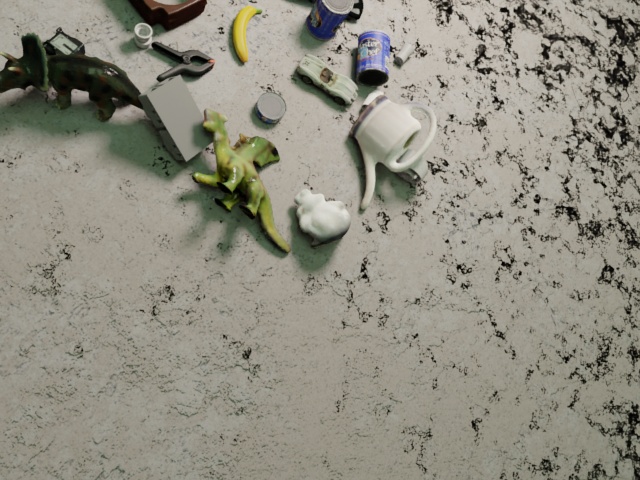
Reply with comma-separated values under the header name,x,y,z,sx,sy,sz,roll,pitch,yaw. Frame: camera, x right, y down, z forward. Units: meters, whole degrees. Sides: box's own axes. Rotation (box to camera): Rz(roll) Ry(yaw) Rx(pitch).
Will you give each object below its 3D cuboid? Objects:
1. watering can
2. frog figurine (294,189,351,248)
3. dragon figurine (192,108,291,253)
name,x,y,z,sx,sy,sz,roll,pitch,yaw
watering can,0.177,-0.275,1.502,0.226,0.103,0.347,44,95,18
frog figurine,0.004,-0.070,1.394,0.138,0.123,0.158,-26,99,-5
dragon figurine,-0.176,-0.175,1.365,0.405,0.121,0.247,45,57,-25
